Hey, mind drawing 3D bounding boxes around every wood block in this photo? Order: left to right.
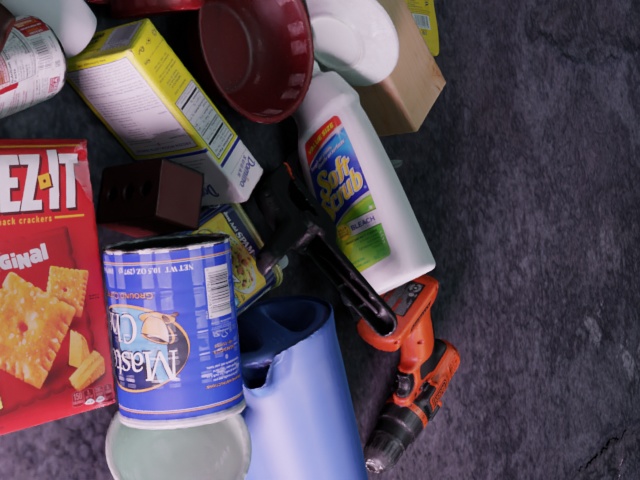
[{"bbox_3d":[0.042,-0.219,1.145,0.206,0.090,0.090,57,47,-31],"label":"wood block"}]

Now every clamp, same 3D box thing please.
[{"bbox_3d":[-0.007,0.001,1.008,0.164,0.036,0.210,34,21,-29],"label":"clamp"}]

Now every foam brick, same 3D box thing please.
[{"bbox_3d":[-0.144,-0.035,0.907,0.051,0.078,0.053,19,70,-48],"label":"foam brick"}]

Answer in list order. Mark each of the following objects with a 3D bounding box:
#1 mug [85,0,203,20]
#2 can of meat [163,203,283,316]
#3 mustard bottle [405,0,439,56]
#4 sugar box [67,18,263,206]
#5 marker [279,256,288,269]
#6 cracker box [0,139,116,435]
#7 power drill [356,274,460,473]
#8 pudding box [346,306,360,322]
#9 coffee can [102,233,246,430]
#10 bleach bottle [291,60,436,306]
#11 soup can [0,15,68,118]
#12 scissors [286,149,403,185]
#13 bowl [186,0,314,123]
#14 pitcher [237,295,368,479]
[{"bbox_3d":[-0.157,-0.233,0.912,0.117,0.093,0.081,-11,101,-20],"label":"mug"},{"bbox_3d":[-0.096,0.023,0.966,0.083,0.058,0.102,-40,101,-42],"label":"can of meat"},{"bbox_3d":[0.093,-0.309,1.241,0.096,0.058,0.191,-5,90,-47],"label":"mustard bottle"},{"bbox_3d":[-0.134,-0.103,0.914,0.176,0.094,0.048,51,51,-36],"label":"sugar box"},{"bbox_3d":[-0.072,0.044,1.034,0.120,0.020,0.020,-37,115,-46],"label":"marker"},{"bbox_3d":[-0.240,0.034,0.786,0.163,0.072,0.214,-7,92,-52],"label":"cracker box"},{"bbox_3d":[0.089,0.139,1.163,0.184,0.057,0.187,-54,146,-34],"label":"power drill"},{"bbox_3d":[0.053,0.021,1.175,0.089,0.039,0.113,-39,116,-45],"label":"pudding box"},{"bbox_3d":[-0.116,0.070,0.855,0.102,0.103,0.140,-12,99,-51],"label":"coffee can"},{"bbox_3d":[0.023,-0.067,1.084,0.067,0.103,0.251,-13,77,-56],"label":"bleach bottle"},{"bbox_3d":[-0.248,-0.124,0.795,0.102,0.069,0.068,-35,113,-48],"label":"soup can"},{"bbox_3d":[0.034,-0.055,1.175,0.201,0.016,0.096,7,78,-49],"label":"scissors"},{"bbox_3d":[-0.077,-0.189,1.022,0.161,0.055,0.162,7,81,-51],"label":"bowl"},{"bbox_3d":[-0.023,0.179,1.010,0.149,0.145,0.243,-29,113,-35],"label":"pitcher"}]
